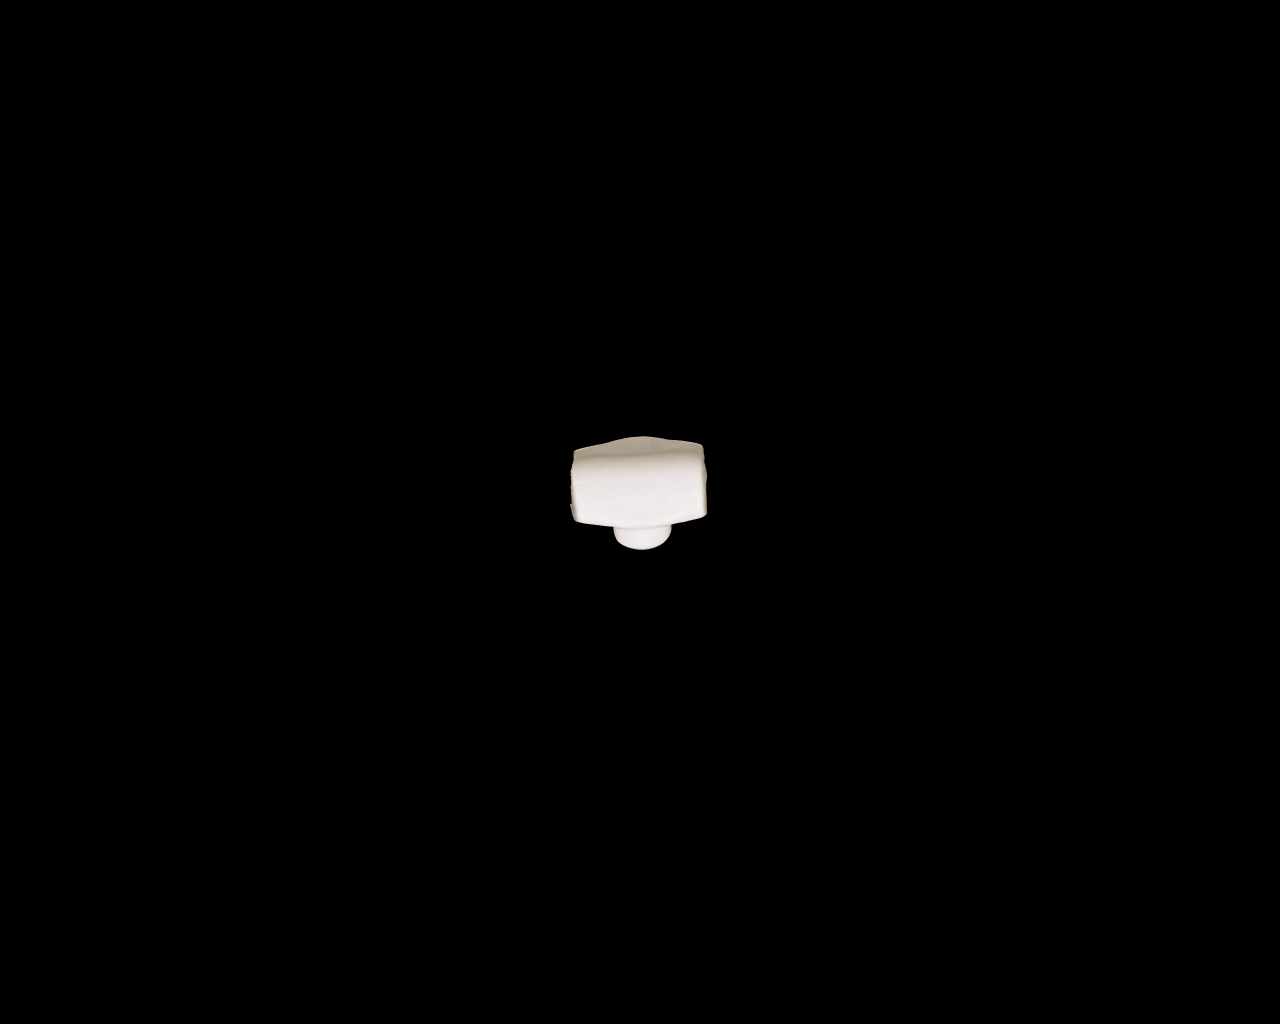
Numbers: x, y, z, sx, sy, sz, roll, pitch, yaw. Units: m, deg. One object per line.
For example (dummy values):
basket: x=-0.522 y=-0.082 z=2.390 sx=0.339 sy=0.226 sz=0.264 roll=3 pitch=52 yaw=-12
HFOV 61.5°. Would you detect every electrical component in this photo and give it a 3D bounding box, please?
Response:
electrical component: x=0.001 y=-0.003 z=0.650 sx=0.077 sy=0.079 sz=0.044 roll=-3 pitch=35 yaw=2
